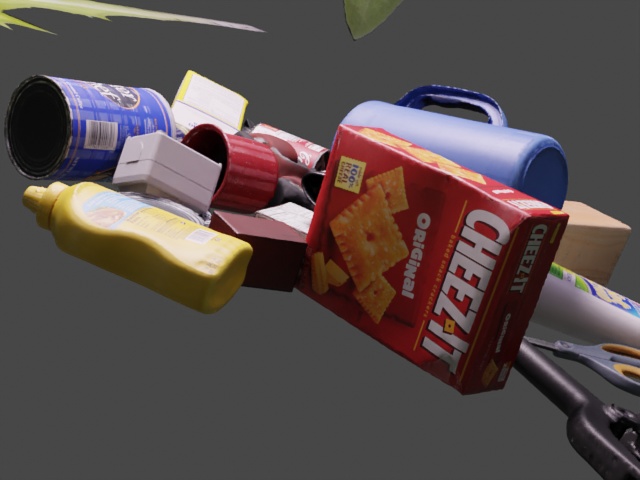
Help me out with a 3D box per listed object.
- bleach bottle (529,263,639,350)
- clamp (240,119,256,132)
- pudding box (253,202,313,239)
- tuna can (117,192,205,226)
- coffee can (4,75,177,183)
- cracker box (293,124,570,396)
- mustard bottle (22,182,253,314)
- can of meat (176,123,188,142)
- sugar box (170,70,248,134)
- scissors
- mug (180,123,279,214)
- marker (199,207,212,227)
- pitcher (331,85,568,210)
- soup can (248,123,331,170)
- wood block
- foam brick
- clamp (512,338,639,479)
[{"bbox_3d":[0.309,0.085,1.146,0.251,0.068,0.102,23,15,5],"label":"bleach bottle"},{"bbox_3d":[-0.096,-0.140,1.493,0.172,0.039,0.120,33,25,32],"label":"clamp"},{"bbox_3d":[-0.007,0.001,1.094,0.114,0.039,0.090,22,16,17],"label":"pudding box"},{"bbox_3d":[-0.150,-0.012,0.971,0.086,0.034,0.086,18,15,-5],"label":"tuna can"},{"bbox_3d":[-0.231,-0.109,1.083,0.103,0.103,0.140,29,18,34],"label":"coffee can"},{"bbox_3d":[0.085,0.012,0.925,0.214,0.164,0.071,31,21,38],"label":"cracker box"},{"bbox_3d":[-0.158,-0.002,0.877,0.192,0.058,0.096,22,21,10],"label":"mustard bottle"},{"bbox_3d":[-0.212,-0.113,1.211,0.102,0.057,0.083,24,18,21],"label":"can of meat"},{"bbox_3d":[-0.149,-0.153,1.373,0.093,0.048,0.176,26,28,-11],"label":"sugar box"},{"bbox_3d":[0.252,0.118,1.041,0.201,0.016,0.096,9,22,-16],"label":"scissors"},{"bbox_3d":[-0.107,-0.070,1.155,0.117,0.093,0.081,-16,-18,40],"label":"mug"},{"bbox_3d":[-0.112,-0.013,1.050,0.020,0.020,0.121,15,15,-17],"label":"marker"},{"bbox_3d":[0.143,-0.082,1.152,0.243,0.149,0.144,14,20,42],"label":"pitcher"},{"bbox_3d":[-0.043,-0.100,1.355,0.102,0.068,0.068,24,15,18],"label":"soup can"},{"bbox_3d":[0.302,0.002,1.377,0.205,0.090,0.091,3,23,-48],"label":"wood block"},{"bbox_3d":[-0.060,0.011,0.965,0.078,0.051,0.053,9,19,-33],"label":"foam brick"},{"bbox_3d":[0.244,0.155,0.857,0.164,0.036,0.210,22,16,-13],"label":"clamp"}]
